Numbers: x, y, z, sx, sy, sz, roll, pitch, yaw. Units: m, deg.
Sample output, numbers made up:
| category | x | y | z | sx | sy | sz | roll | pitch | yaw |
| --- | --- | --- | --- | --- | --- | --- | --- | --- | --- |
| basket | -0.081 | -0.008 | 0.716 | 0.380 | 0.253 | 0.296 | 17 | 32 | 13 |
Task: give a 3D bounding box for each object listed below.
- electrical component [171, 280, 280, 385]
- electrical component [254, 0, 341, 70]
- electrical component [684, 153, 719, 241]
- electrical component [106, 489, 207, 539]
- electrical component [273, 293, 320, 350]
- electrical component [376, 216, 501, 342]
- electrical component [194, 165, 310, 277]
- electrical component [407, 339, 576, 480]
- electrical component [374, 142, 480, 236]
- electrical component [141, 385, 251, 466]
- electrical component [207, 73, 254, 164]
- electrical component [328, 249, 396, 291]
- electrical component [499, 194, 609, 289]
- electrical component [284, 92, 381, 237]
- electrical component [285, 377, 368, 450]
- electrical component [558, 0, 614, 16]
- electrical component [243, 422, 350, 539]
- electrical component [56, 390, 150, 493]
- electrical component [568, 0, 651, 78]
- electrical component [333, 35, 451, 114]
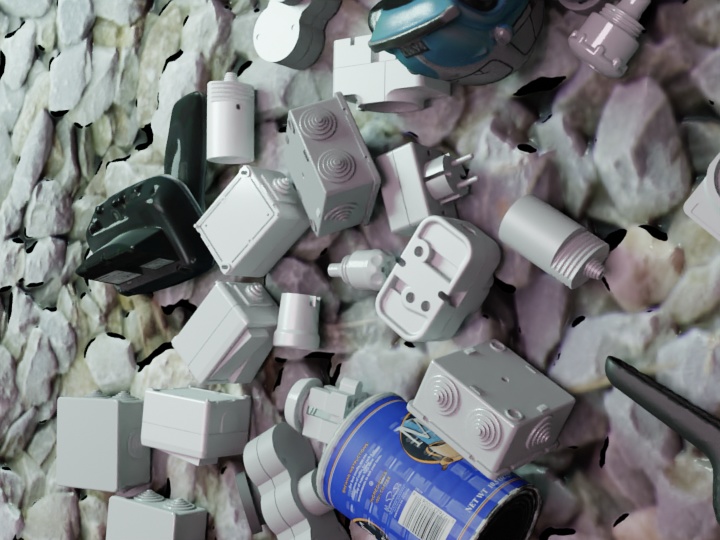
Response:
| category | x | y | z | sx | sy | sz | roll | pitch | yaw |
| --- | --- | --- | --- | --- | --- | --- | --- | --- | --- |
| electrical component | -0.110 | 0.055 | 0.964 | 0.096 | 0.062 | 0.061 | -51 | 62 | 21 |
| electrical component | -0.057 | -0.248 | 0.938 | 0.052 | 0.074 | 0.138 | 30 | 104 | 32 |
| electrical component | 0.266 | -0.059 | 0.713 | 0.050 | 0.056 | 0.089 | 46 | 112 | 28 |
| electrical component | -0.193 | 0.262 | 1.017 | 0.100 | 0.048 | 0.099 | 5 | 90 | 35 |
| electrical component | -0.054 | 0.045 | 0.940 | 0.040 | 0.040 | 0.046 | 1 | 82 | 35 |
| electrical component | 0.064 | 0.008 | 0.847 | 0.054 | 0.059 | 0.095 | 40 | 109 | 30 |
| electrical component | -0.087 | -0.046 | 0.955 | 0.096 | 0.061 | 0.061 | -46 | 64 | 24 |
| electrical component | 0.099 | 0.099 | 0.795 | 0.100 | 0.100 | 0.048 | 38 | 121 | 30 |
| electrical component | 0.061 | -0.069 | 0.861 | 0.077 | 0.047 | 0.065 | -20 | 76 | 32 |
| electrical component | -0.156 | 0.141 | 0.991 | 0.096 | 0.062 | 0.061 | 5 | 90 | 35 |
| electrical component | -0.119 | -0.141 | 0.993 | 0.043 | 0.043 | 0.081 | -3 | 85 | 35 |
| electrical component | 0.000 | 0.000 | 0.907 | 0.061 | 0.035 | 0.035 | -1 | 87 | 37 |
| electrical component | 0.148 | -0.018 | 0.800 | 0.081 | 0.043 | 0.043 | 38 | 108 | 30 |
| electrical component | -0.026 | -0.085 | 0.894 | 0.099 | 0.048 | 0.099 | 107 | 142 | -66 |
| electrical component | -0.030 | 0.120 | 0.915 | 0.055 | 0.048 | 0.066 | 14 | 96 | 27 |
| electrical component | 0.162 | -0.215 | 0.794 | 0.045 | 0.055 | 0.045 | -2 | 86 | 35 |
| electrical component | -0.041 | 0.192 | 0.913 | 0.074 | 0.052 | 0.138 | -35 | 68 | 28 |
| electrical component | -0.253 | 0.170 | 1.064 | 0.100 | 0.048 | 0.099 | -2 | 86 | 35 |
| electrical component | 0.186 | -0.175 | 0.783 | 0.048 | 0.048 | 0.062 | 43 | 104 | 29 |
| electrical component | 0.026 | -0.162 | 0.889 | 0.089 | 0.050 | 0.055 | 0 | 87 | 35 |
